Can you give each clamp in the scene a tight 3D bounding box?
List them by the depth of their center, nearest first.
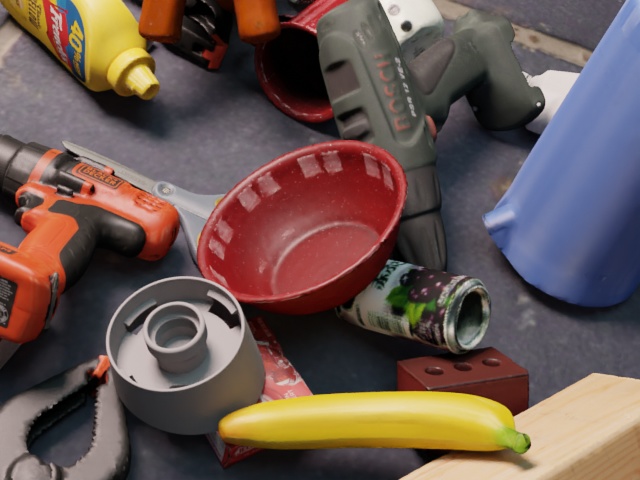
[{"bbox_3d":[-0.168,0.160,0.651,0.164,0.036,0.209,27,47,9],"label":"clamp"},{"bbox_3d":[-0.140,-0.224,0.978,0.120,0.039,0.171,-9,52,-25],"label":"clamp"}]

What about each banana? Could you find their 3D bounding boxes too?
[{"bbox_3d":[0.037,0.114,0.672,0.198,0.069,0.037,-3,81,19],"label":"banana"}]

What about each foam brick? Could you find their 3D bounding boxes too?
[{"bbox_3d":[0.098,0.110,0.735,0.078,0.051,0.053,-6,16,-19],"label":"foam brick"}]

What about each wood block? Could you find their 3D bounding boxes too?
[{"bbox_3d":[0.138,0.167,0.663,0.205,0.090,0.091,-21,100,-28],"label":"wood block"}]

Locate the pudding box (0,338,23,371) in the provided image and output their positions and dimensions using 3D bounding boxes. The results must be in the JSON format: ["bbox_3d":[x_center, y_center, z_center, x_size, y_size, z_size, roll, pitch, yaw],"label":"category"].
[{"bbox_3d":[-0.253,0.061,0.714,0.090,0.039,0.113,27,51,8],"label":"pudding box"}]

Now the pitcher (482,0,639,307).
[{"bbox_3d":[0.245,-0.073,0.812,0.145,0.243,0.149,37,45,16],"label":"pitcher"}]

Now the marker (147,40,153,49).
[{"bbox_3d":[-0.203,-0.206,0.962,0.121,0.020,0.020,30,50,12],"label":"marker"}]

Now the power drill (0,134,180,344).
[{"bbox_3d":[-0.208,-0.013,0.737,0.184,0.057,0.187,22,27,6],"label":"power drill"}]

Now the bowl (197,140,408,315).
[{"bbox_3d":[-0.005,0.001,0.768,0.162,0.055,0.162,-18,39,15],"label":"bowl"}]

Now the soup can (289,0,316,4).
[{"bbox_3d":[0.019,-0.266,1.034,0.102,0.069,0.068,-9,54,-20],"label":"soup can"}]

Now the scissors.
[{"bbox_3d":[-0.118,-0.019,0.828,0.201,0.016,0.096,15,49,-1],"label":"scissors"}]

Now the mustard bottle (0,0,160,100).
[{"bbox_3d":[-0.199,-0.180,0.891,0.058,0.096,0.192,-32,64,-33],"label":"mustard bottle"}]

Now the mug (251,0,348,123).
[{"bbox_3d":[-0.007,-0.167,0.933,0.117,0.093,0.081,26,44,17],"label":"mug"}]

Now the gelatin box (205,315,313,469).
[{"bbox_3d":[-0.052,0.102,0.733,0.073,0.030,0.089,-19,57,-26],"label":"gelatin box"}]

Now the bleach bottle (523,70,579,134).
[{"bbox_3d":[0.276,-0.083,0.948,0.251,0.068,0.102,27,50,13],"label":"bleach bottle"}]
